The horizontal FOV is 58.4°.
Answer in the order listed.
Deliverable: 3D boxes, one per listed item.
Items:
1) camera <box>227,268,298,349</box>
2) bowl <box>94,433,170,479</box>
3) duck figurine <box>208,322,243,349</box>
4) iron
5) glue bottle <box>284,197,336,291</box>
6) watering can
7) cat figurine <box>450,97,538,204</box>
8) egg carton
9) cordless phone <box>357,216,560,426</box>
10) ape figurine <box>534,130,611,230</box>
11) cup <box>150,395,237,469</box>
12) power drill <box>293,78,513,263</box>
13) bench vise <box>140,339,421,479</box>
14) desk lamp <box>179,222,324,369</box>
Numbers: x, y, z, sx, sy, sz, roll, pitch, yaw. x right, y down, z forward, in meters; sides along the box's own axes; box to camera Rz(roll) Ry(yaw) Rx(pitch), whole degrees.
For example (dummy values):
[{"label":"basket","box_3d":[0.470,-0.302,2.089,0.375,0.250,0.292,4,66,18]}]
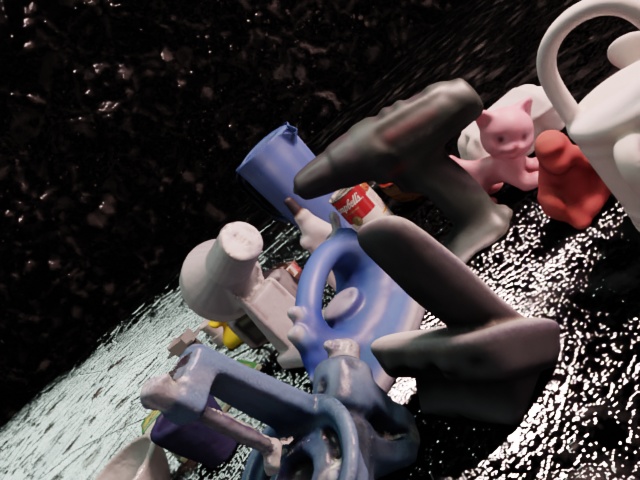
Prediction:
[{"label":"camera","box_3d":[-0.087,0.092,0.989,0.143,0.101,0.137,-35,16,29]},{"label":"bowl","box_3d":[-0.254,0.347,0.760,0.167,0.075,0.167,-40,14,13]},{"label":"duck figurine","box_3d":[-0.162,0.143,1.080,0.104,0.086,0.077,-43,14,2]},{"label":"iron","box_3d":[0.024,0.079,0.637,0.118,0.141,0.258,-32,18,37]},{"label":"glue bottle","box_3d":[0.008,0.003,0.839,0.078,0.173,0.037,-44,14,-3]},{"label":"watering can","box_3d":[0.247,-0.104,0.451,0.100,0.194,0.173,-37,16,24]},{"label":"cat figurine","box_3d":[0.219,-0.113,0.711,0.127,0.118,0.067,-32,18,39]},{"label":"egg carton","box_3d":[0.265,-0.154,0.802,0.150,0.069,0.107,-41,14,11]},{"label":"cordless phone","box_3d":[0.083,0.054,0.459,0.147,0.185,0.094,-23,24,54]},{"label":"ape figurine","box_3d":[0.243,-0.068,0.565,0.077,0.092,0.076,-35,16,29]},{"label":"cup","box_3d":[-0.152,0.241,0.747,0.091,0.095,0.118,-38,15,21]},{"label":"power drill","box_3d":[0.114,-0.065,0.673,0.229,0.208,0.075,-41,15,10]},{"label":"bench vise","box_3d":[-0.028,0.142,0.434,0.121,0.220,0.207,-39,15,15]},{"label":"desk lamp","box_3d":[-0.082,0.072,0.799,0.202,0.214,0.118,-23,25,54]}]
